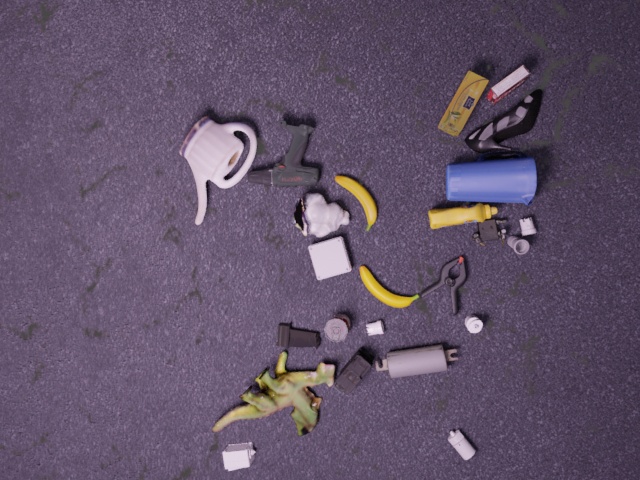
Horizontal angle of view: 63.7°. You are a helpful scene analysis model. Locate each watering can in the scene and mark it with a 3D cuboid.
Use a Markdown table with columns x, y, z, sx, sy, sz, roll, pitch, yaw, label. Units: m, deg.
| x | y | z | sx | sy | sz | roll | pitch | yaw | label |
| --- | --- | --- | --- | --- | --- | --- | --- | --- | --- |
| -0.350 | -0.238 | 1.622 | 0.225 | 0.104 | 0.347 | 39 | 94 | 9 | watering can |

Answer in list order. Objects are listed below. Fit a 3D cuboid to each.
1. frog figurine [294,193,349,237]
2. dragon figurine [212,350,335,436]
| x | y | z | sx | sy | sz | roll | pitch | yaw | label |
| --- | --- | --- | --- | --- | --- | --- | --- | --- | --- |
| 0.005 | -0.079 | 1.577 | 0.160 | 0.121 | 0.139 | -8 | 78 | -26 | frog figurine |
| -0.113 | 0.503 | 1.567 | 0.243 | 0.123 | 0.408 | 42 | 97 | 0 | dragon figurine |
